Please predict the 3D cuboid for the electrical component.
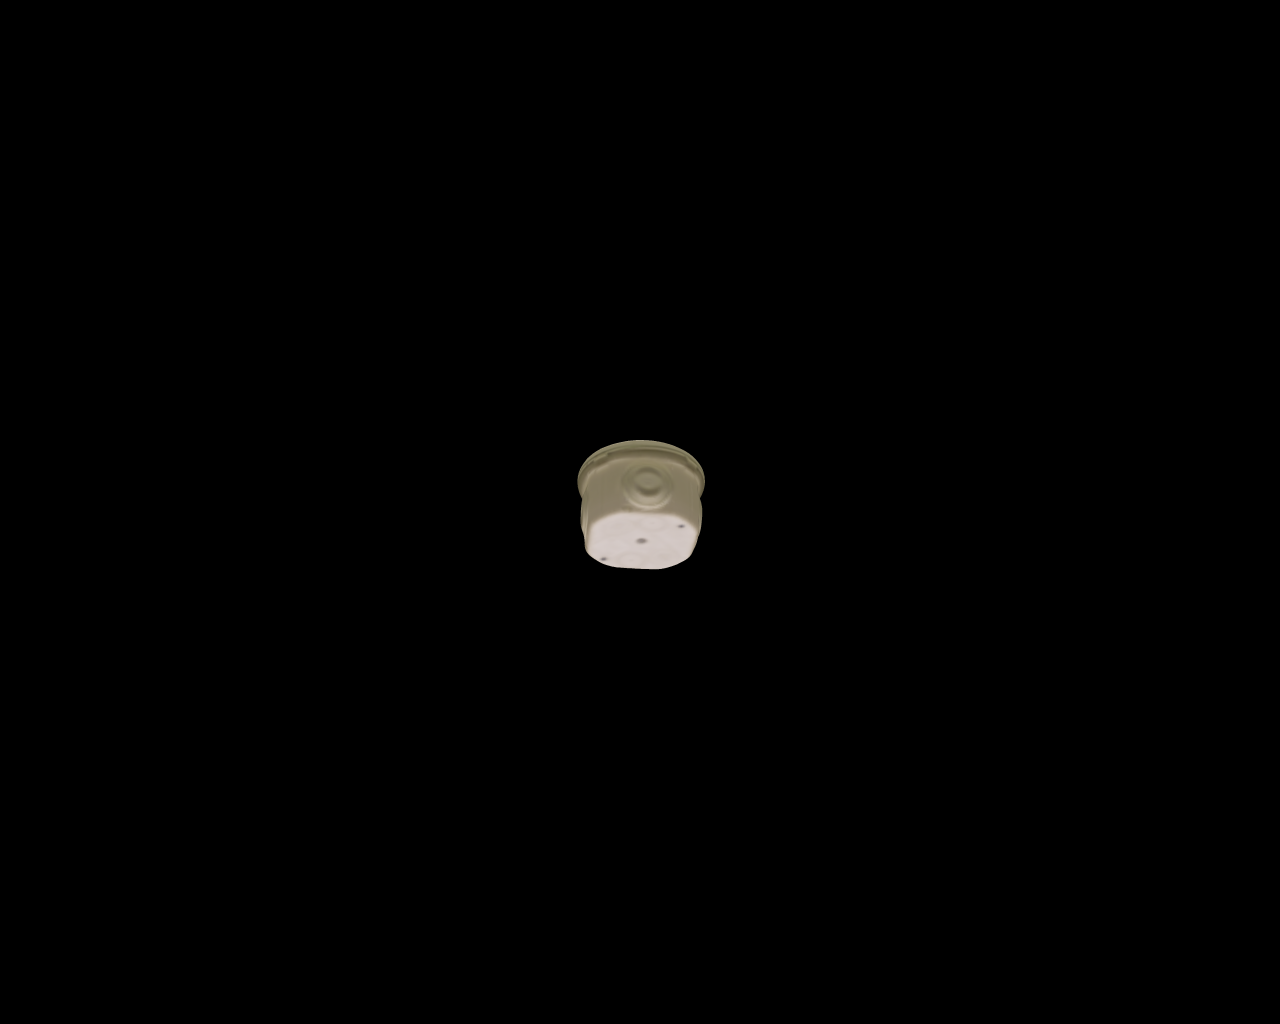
[{"bbox_3d":[0.001,-0.003,0.650,0.080,0.051,0.080,0,-33,0],"label":"electrical component"}]
